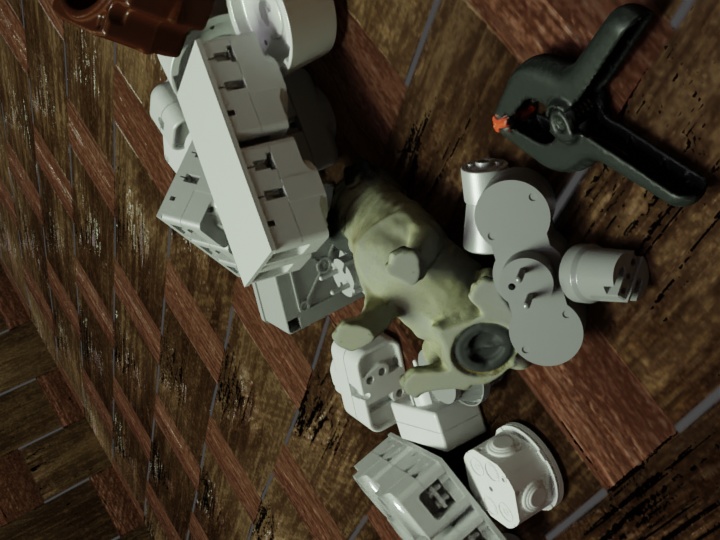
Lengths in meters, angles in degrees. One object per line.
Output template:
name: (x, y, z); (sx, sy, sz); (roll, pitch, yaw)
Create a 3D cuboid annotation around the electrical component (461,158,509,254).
electrical component: (0.095, -0.049, 0.792); (0.044, 0.044, 0.065); (25, 129, 54)

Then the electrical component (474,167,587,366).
electrical component: (0.117, 0.003, 0.741); (0.052, 0.073, 0.138); (-13, 105, 20)

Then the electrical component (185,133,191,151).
electrical component: (-0.126, -0.119, 1.092); (0.064, 0.099, 0.099); (62, 156, 20)

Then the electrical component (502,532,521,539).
electrical component: (0.130, 0.274, 1.022); (0.044, 0.044, 0.065); (57, 149, 16)

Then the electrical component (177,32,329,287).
electrical component: (-0.090, -0.093, 0.912); (0.186, 0.060, 0.105); (69, 158, 10)

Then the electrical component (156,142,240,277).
electrical component: (-0.117, -0.054, 1.055); (0.062, 0.089, 0.150); (15, 165, 31)

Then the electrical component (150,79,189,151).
electrical component: (-0.168, -0.174, 1.120); (0.059, 0.095, 0.053); (55, 153, 19)

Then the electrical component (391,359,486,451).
electrical component: (0.066, 0.118, 0.994); (0.083, 0.047, 0.075); (1, 111, 63)

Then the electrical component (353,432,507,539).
electrical component: (0.060, 0.223, 1.008); (0.105, 0.060, 0.186); (52, 170, -6)

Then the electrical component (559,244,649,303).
electrical component: (0.162, 0.003, 0.711); (0.046, 0.040, 0.040); (5, 117, 56)

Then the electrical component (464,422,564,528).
electrical component: (0.131, 0.175, 0.915); (0.080, 0.051, 0.080); (44, 148, 37)

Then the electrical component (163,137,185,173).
electrical component: (-0.173, -0.140, 1.207); (0.108, 0.056, 0.108); (49, 151, 30)

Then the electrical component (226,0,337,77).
electrical component: (-0.062, -0.223, 0.910); (0.108, 0.060, 0.108); (44, 148, 36)

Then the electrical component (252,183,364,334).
electrical component: (-0.050, -0.012, 1.026); (0.056, 0.109, 0.108); (25, 134, 50)

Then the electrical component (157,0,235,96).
electrical component: (-0.141, -0.213, 1.025); (0.060, 0.108, 0.108); (54, 154, 35)

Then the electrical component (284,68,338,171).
electrical component: (-0.061, -0.134, 0.993); (0.054, 0.059, 0.095); (0, 113, 63)

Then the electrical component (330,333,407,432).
electrical component: (0.009, 0.107, 1.085); (0.059, 0.054, 0.095); (28, 136, 52)

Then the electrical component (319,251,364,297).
electrical component: (0.000, 0.000, 0.978); (0.065, 0.077, 0.047); (50, 151, 28)
